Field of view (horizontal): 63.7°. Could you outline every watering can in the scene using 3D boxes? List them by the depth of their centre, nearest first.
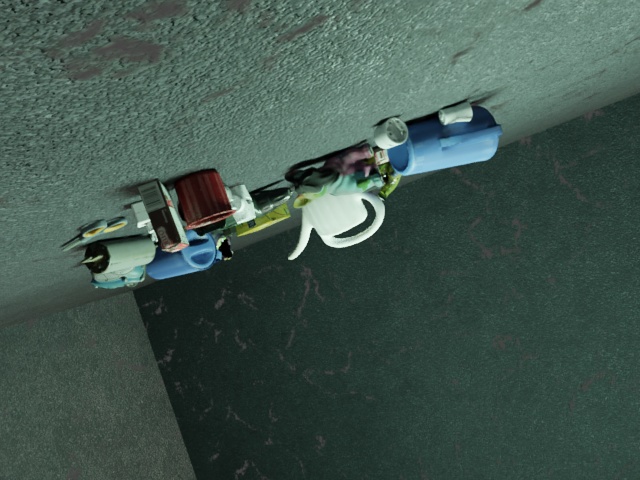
[{"bbox_3d":[0.004,-0.070,1.400,0.344,0.222,0.106,-21,-165,30],"label":"watering can"}]

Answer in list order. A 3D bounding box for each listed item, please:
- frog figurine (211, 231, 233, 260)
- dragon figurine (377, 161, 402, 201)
[{"bbox_3d":[-0.392,0.006,1.783,0.160,0.120,0.139,20,-151,27],"label":"frog figurine"},{"bbox_3d":[0.266,-0.242,1.694,0.245,0.122,0.408,-38,-174,-16],"label":"dragon figurine"}]
